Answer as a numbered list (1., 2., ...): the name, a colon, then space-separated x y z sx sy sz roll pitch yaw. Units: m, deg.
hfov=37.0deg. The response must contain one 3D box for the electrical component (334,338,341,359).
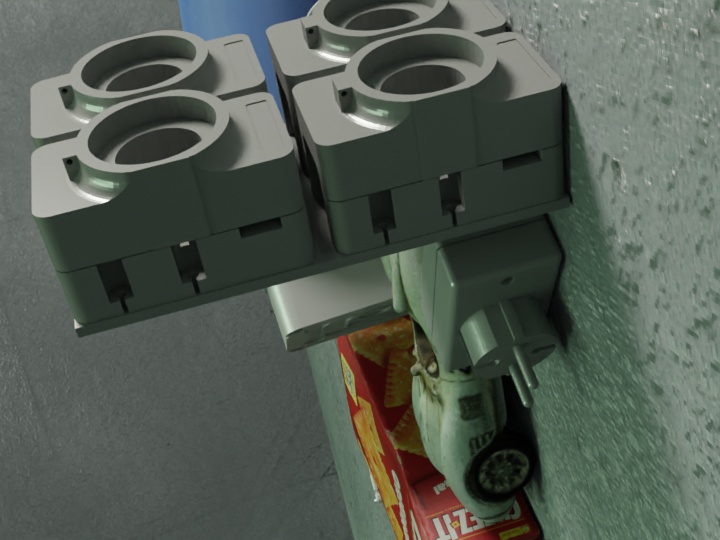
1. electrical component: 0.012 0.035 0.817 0.047 0.066 0.076 -116 13 -60

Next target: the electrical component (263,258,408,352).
1. electrical component: 0.000 0.000 0.633 0.078 0.113 0.057 102 149 -76

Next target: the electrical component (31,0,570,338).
1. electrical component: -0.028 -0.053 0.415 0.105 0.186 0.060 -113 10 -52

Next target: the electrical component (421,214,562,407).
1. electrical component: 0.060 0.021 0.458 0.083 0.047 0.075 86 167 -60

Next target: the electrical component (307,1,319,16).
1. electrical component: 0.017 -0.104 0.506 0.079 0.043 0.077 43 -151 -8

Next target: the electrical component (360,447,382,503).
1. electrical component: 0.035 0.160 0.959 0.096 0.061 0.061 -84 -20 -86
